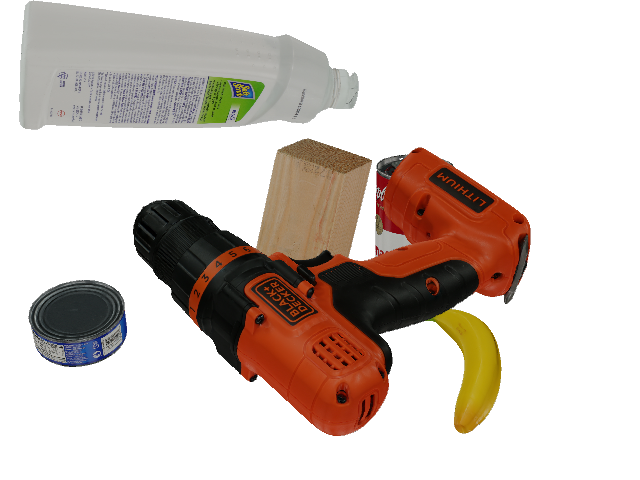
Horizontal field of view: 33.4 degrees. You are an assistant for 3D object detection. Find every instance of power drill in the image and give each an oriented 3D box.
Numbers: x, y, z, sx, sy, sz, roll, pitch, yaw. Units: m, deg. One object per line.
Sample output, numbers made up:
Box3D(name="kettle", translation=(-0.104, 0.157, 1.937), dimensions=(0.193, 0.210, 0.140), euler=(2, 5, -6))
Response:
Box3D(name="power drill", translation=(0.011, 0.011, 0.603), dimensions=(0.187, 0.057, 0.185), euler=(-27, 52, -33))

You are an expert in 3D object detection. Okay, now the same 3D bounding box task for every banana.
Box3D(name="banana", translation=(0.153, 0.125, 1.103), dimensions=(0.070, 0.037, 0.198), euler=(-27, 29, 8))

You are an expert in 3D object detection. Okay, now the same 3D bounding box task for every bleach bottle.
Box3D(name="bleach bottle", translation=(-0.097, -0.121, 0.811), dimensions=(0.250, 0.068, 0.103), euler=(4, -28, -14))

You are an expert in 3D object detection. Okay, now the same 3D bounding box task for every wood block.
Box3D(name="wood block", translation=(-0.017, -0.005, 1.269), dimensions=(0.090, 0.206, 0.090), euler=(20, 22, 18))

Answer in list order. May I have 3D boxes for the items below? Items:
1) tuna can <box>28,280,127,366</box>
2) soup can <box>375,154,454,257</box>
Box3D(name="tuna can", translation=(-0.220, 0.076, 0.974), dimensions=(0.086, 0.034, 0.086), euler=(0, 37, 0))
Box3D(name="soup can", translation=(0.083, -0.018, 0.948), dimensions=(0.068, 0.102, 0.068), euler=(0, 23, 0))
